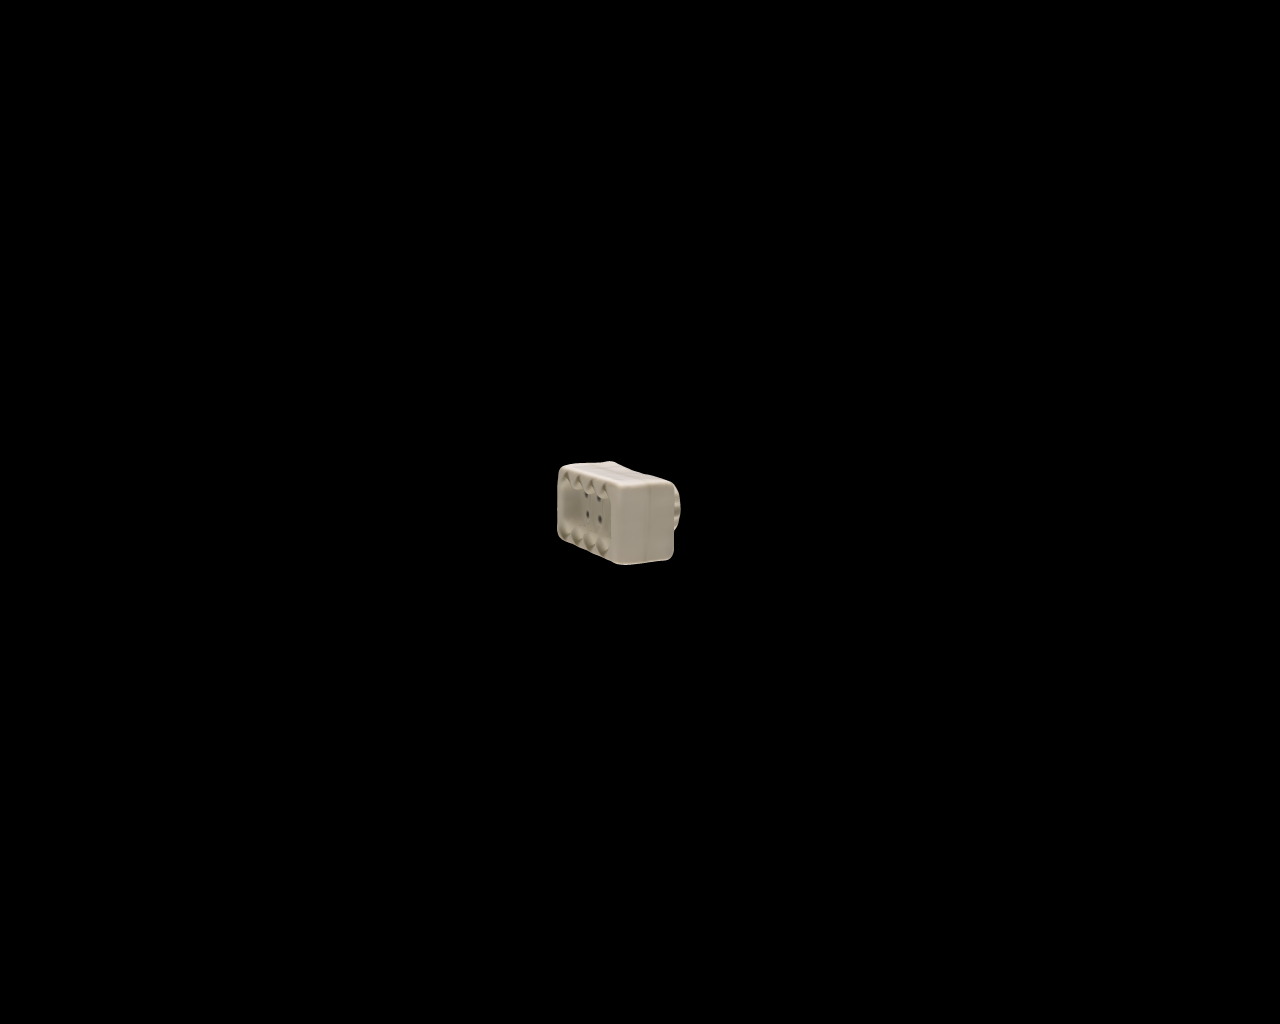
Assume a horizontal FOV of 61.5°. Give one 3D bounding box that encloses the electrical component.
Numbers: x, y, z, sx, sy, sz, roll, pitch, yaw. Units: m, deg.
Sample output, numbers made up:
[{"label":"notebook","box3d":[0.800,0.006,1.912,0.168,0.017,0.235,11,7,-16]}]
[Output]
[{"label":"electrical component","box3d":[0.001,-0.003,0.650,0.076,0.047,0.083,-6,13,-27]}]
